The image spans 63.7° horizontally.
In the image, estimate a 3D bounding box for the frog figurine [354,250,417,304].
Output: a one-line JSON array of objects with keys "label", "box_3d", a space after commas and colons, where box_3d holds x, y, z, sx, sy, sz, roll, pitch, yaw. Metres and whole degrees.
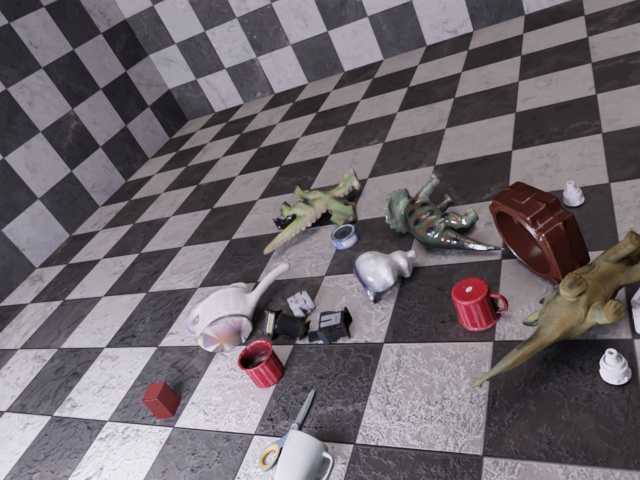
[{"label": "frog figurine", "box_3d": [0.172, 0.067, 1.324, 0.159, 0.122, 0.139, -37, 10, 8]}]

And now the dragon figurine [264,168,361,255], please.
[{"label": "dragon figurine", "box_3d": [0.005, -0.086, 1.707, 0.243, 0.119, 0.418, 9, 55, 35]}]

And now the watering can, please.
[{"label": "watering can", "box_3d": [-0.231, 0.189, 1.464, 0.347, 0.102, 0.229, -27, 32, 4]}]
